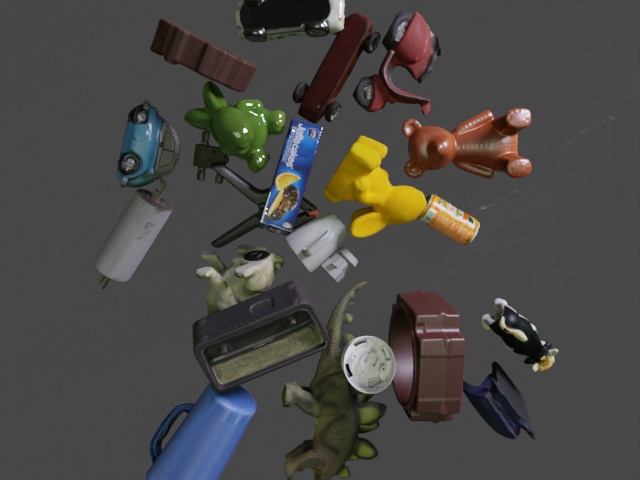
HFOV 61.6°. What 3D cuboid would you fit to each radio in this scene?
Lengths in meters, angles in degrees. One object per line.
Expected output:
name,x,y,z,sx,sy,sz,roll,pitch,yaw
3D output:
radio,-0.108,0.172,0.972,0.230,0.073,0.130,-23,126,-3

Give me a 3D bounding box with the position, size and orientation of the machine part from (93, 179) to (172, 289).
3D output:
machine part,-0.354,-0.008,1.016,0.079,0.079,0.243,35,100,-4

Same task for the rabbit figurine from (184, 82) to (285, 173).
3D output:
rabbit figurine,-0.143,-0.201,0.921,0.159,0.170,0.121,36,100,-5

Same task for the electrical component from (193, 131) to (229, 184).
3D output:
electrical component,-0.203,-0.155,1.008,0.063,0.021,0.094,8,100,1

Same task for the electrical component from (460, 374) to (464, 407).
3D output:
electrical component,0.248,0.255,1.039,0.048,0.075,0.119,0,105,2

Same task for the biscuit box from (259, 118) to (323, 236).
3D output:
biscuit box,-0.052,-0.112,0.958,0.059,0.063,0.202,17,83,-7

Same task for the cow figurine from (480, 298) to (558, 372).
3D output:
cow figurine,0.387,0.189,1.008,0.167,0.098,0.068,41,94,-5

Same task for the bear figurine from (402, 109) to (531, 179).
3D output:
bear figurine,0.248,-0.164,0.933,0.196,0.132,0.120,-2,99,-3

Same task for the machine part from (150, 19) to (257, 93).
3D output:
machine part,-0.193,-0.306,0.906,0.179,0.179,0.056,26,104,-2

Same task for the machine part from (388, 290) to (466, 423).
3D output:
machine part,0.183,0.204,0.964,0.087,0.201,0.200,0,102,-8

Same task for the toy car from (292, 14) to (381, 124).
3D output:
toy car,0.028,-0.302,0.953,0.089,0.053,0.202,31,102,12

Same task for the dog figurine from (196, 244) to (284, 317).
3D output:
dog figurine,-0.146,0.117,1.030,0.172,0.121,0.190,-3,114,9

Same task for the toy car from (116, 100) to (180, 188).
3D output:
toy car,-0.309,-0.165,0.980,0.103,0.109,0.161,14,90,-23

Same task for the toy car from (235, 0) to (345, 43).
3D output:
toy car,-0.054,-0.385,0.926,0.202,0.056,0.073,2,95,20

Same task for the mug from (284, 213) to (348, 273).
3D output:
mug,-0.002,-0.003,0.990,0.107,0.109,0.081,-39,91,-5

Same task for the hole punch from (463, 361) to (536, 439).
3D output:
hole punch,0.335,0.314,1.030,0.092,0.116,0.142,-32,98,16

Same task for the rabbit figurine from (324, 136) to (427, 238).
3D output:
rabbit figurine,0.101,-0.080,0.959,0.173,0.122,0.162,29,106,-4

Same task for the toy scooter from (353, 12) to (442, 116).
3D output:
toy scooter,0.154,-0.293,0.938,0.135,0.075,0.183,28,104,-3

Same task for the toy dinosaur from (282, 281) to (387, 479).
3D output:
toy dinosaur,0.025,0.315,1.052,0.199,0.105,0.470,0,96,-5
